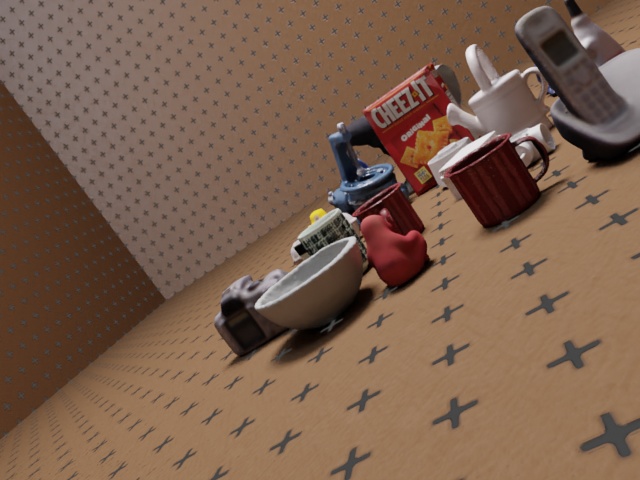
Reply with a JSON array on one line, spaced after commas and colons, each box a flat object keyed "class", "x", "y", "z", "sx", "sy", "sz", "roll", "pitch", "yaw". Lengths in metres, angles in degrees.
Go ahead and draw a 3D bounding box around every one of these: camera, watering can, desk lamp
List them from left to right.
[{"class": "camera", "x": -0.090, "y": 0.095, "z": 0.926, "sx": 0.143, "sy": 0.101, "sz": 0.137, "roll": -32, "pitch": 7, "yaw": 20}, {"class": "desk lamp", "x": 0.273, "y": -0.300, "z": 1.415, "sx": 0.202, "sy": 0.213, "sz": 0.118, "roll": -27, "pitch": 11, "yaw": 49}, {"class": "watering can", "x": 0.305, "y": -0.251, "z": 1.005, "sx": 0.172, "sy": 0.194, "sz": 0.101, "roll": -33, "pitch": 7, "yaw": 15}]

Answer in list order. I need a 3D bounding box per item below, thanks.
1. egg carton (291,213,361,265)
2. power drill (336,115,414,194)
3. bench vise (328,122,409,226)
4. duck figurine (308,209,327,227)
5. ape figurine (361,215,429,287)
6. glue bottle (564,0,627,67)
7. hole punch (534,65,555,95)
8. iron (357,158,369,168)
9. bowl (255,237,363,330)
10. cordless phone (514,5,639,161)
[{"class": "egg carton", "x": 0.011, "y": 0.004, "z": 1.193, "sx": 0.150, "sy": 0.069, "sz": 0.107, "roll": -38, "pitch": 8, "yaw": -22}, {"class": "power drill", "x": 0.162, "y": -0.204, "z": 1.308, "sx": 0.230, "sy": 0.208, "sz": 0.075, "roll": -39, "pitch": 8, "yaw": -30}, {"class": "bench vise", "x": 0.064, "y": -0.131, "z": 1.235, "sx": 0.207, "sy": 0.220, "sz": 0.122, "roll": -30, "pitch": 9, "yaw": 37}, {"class": "duck figurine", "x": 0.014, "y": -0.037, "z": 1.390, "sx": 0.105, "sy": 0.086, "sz": 0.077, "roll": -40, "pitch": 9, "yaw": -34}, {"class": "ape figurine", "x": 0.086, "y": 0.008, "z": 0.717, "sx": 0.077, "sy": 0.092, "sz": 0.076, "roll": -29, "pitch": 9, "yaw": 41}, {"class": "glue bottle", "x": 0.360, "y": -0.236, "z": 0.736, "sx": 0.078, "sy": 0.173, "sz": 0.037, "roll": -39, "pitch": 8, "yaw": -29}, {"class": "hole punch", "x": 0.528, "y": -0.381, "z": 1.263, "sx": 0.108, "sy": 0.091, "sz": 0.101, "roll": -32, "pitch": 7, "yaw": 19}, {"class": "iron", "x": 0.116, "y": -0.153, "z": 1.467, "sx": 0.118, "sy": 0.141, "sz": 0.258, "roll": -33, "pitch": 7, "yaw": 17}, {"class": "bowl", "x": -0.001, "y": 0.071, "z": 0.776, "sx": 0.167, "sy": 0.075, "sz": 0.167, "roll": -34, "pitch": 7, "yaw": 5}, {"class": "cordless phone", "x": 0.311, "y": -0.195, "z": 0.635, "sx": 0.148, "sy": 0.185, "sz": 0.094, "roll": -36, "pitch": 7, "yaw": -10}]
